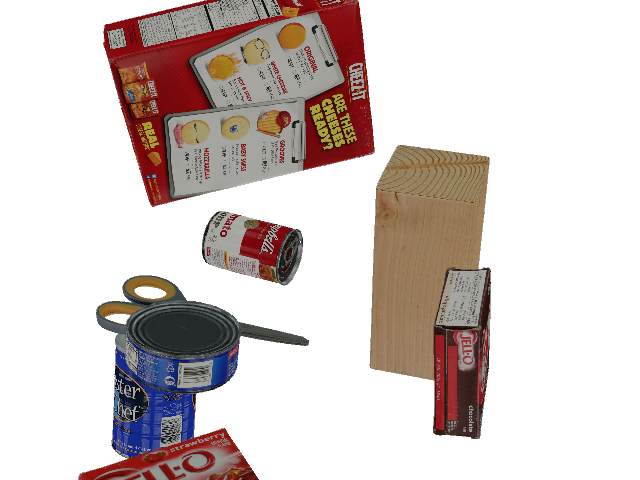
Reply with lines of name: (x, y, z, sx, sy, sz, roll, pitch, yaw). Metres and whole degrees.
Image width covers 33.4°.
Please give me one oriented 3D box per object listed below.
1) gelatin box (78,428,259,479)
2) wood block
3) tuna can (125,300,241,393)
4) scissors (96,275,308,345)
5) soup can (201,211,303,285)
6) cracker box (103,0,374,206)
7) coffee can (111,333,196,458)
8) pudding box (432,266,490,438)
gelatin box: (-0.079, 0.143, 0.578, 0.089, 0.030, 0.073, -14, 27, -20)
wood block: (0.102, 0.024, 1.019, 0.091, 0.206, 0.090, 9, 34, 14)
tuna can: (-0.103, 0.079, 0.801, 0.086, 0.034, 0.086, 6, 24, -3)
scissors: (-0.113, 0.067, 1.030, 0.201, 0.016, 0.096, 3, 33, -4)
soup can: (-0.080, 0.008, 1.262, 0.102, 0.068, 0.068, 14, 5, 20)
cracker box: (-0.069, -0.133, 0.946, 0.213, 0.164, 0.072, -15, 43, -6)
coffee can: (-0.202, 0.185, 1.307, 0.103, 0.140, 0.103, 5, 16, -2)
pudding box: (0.107, 0.081, 0.800, 0.039, 0.090, 0.113, 2, 22, 10)
